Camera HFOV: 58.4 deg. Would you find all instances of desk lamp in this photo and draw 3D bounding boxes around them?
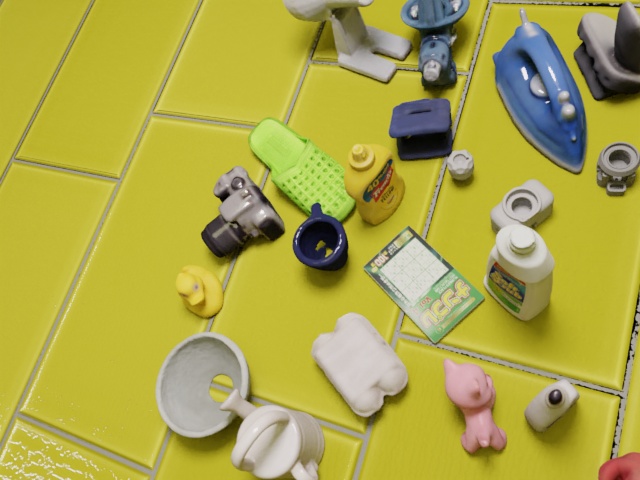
[{"bbox_3d":[0.049,-0.422,1.057,0.202,0.214,0.118,28,80,26],"label":"desk lamp"}]

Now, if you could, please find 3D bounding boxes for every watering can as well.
[{"bbox_3d":[-0.075,0.288,0.826,0.172,0.194,0.101,14,74,23],"label":"watering can"}]

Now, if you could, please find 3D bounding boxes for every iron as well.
[{"bbox_3d":[0.367,-0.244,0.918,0.118,0.142,0.258,-21,64,10],"label":"iron"}]

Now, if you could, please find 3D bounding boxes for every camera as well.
[{"bbox_3d":[-0.158,-0.046,1.041,0.137,0.101,0.143,-38,62,1],"label":"camera"}]

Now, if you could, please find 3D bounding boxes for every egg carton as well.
[{"bbox_3d":[0.061,0.190,0.889,0.107,0.069,0.150,-42,62,-1],"label":"egg carton"}]

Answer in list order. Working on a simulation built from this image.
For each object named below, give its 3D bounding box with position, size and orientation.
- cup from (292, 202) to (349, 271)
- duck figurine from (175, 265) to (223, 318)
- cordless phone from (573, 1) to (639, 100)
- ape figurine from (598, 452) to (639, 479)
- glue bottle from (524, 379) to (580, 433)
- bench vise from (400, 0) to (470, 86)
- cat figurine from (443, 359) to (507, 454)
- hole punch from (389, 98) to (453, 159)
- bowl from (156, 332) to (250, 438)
[{"bbox_3d":[0.009,0.003,0.967,0.091,0.095,0.117,-13,65,14],"label":"cup"},{"bbox_3d":[-0.226,0.083,1.021,0.077,0.086,0.104,-35,62,3],"label":"duck figurine"},{"bbox_3d":[0.463,-0.323,0.892,0.094,0.185,0.147,-21,64,10],"label":"cordless phone"},{"bbox_3d":[0.396,0.304,0.716,0.076,0.092,0.077,-45,62,-3],"label":"ape figurine"},{"bbox_3d":[0.302,0.209,0.740,0.078,0.173,0.037,-41,62,0],"label":"glue bottle"},{"bbox_3d":[0.205,-0.386,0.986,0.121,0.220,0.207,-17,64,12],"label":"bench vise"},{"bbox_3d":[0.213,0.227,0.795,0.067,0.118,0.127,-16,65,13],"label":"cat figurine"},{"bbox_3d":[0.174,-0.205,0.997,0.108,0.091,0.101,-5,68,17],"label":"hole punch"},{"bbox_3d":[-0.181,0.242,0.948,0.167,0.075,0.167,-7,67,16],"label":"bowl"}]
